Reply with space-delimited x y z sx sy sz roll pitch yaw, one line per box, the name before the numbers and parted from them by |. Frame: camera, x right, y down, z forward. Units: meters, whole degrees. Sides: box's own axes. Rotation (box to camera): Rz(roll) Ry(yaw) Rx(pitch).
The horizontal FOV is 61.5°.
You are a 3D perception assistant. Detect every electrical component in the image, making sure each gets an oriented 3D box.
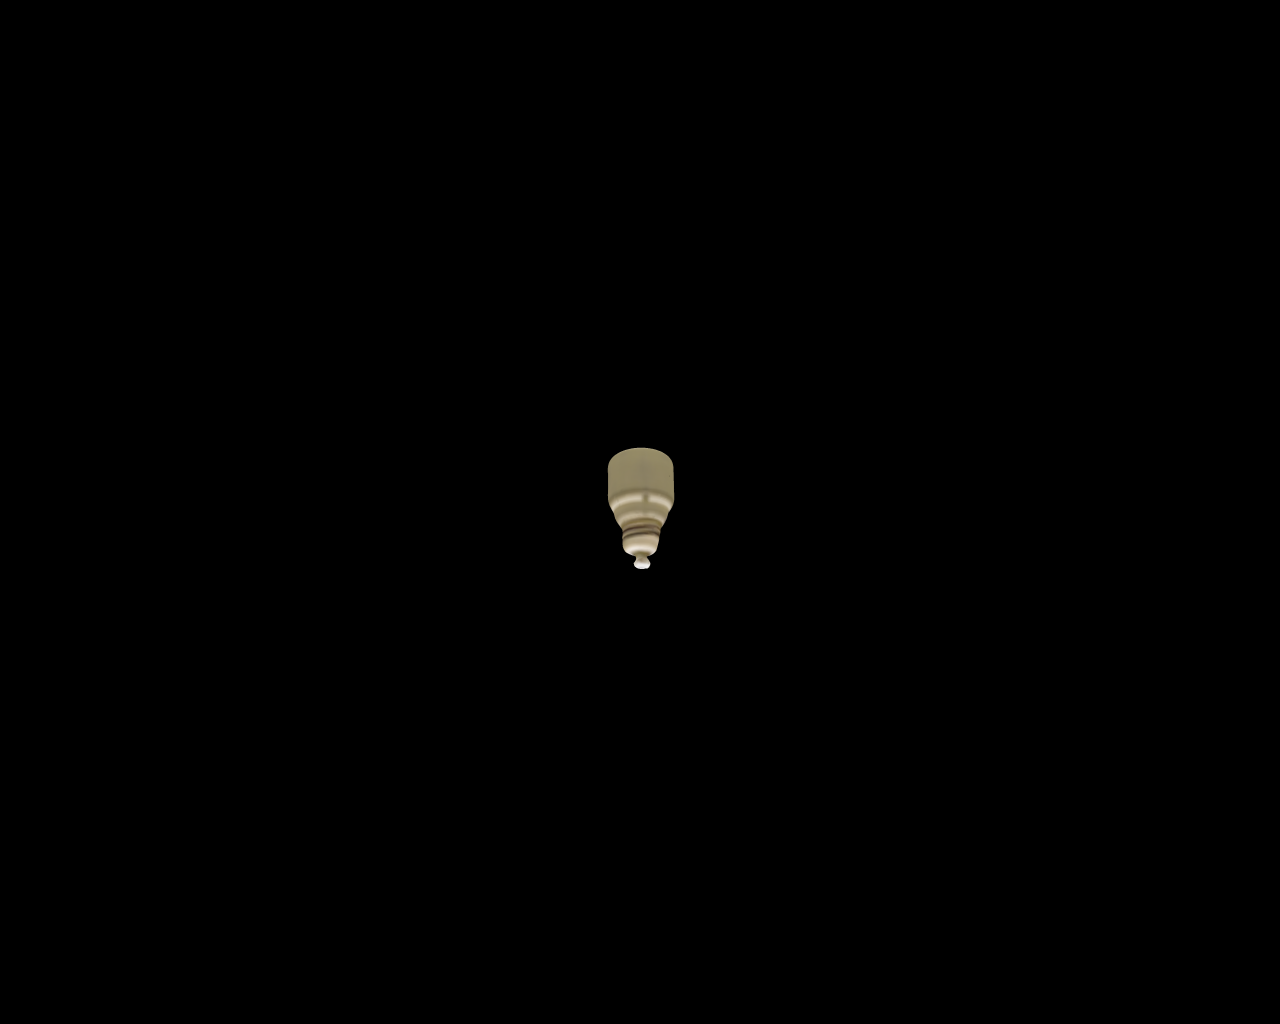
electrical component | 0.001 -0.003 0.650 0.040 0.078 0.040 0 -24 0
